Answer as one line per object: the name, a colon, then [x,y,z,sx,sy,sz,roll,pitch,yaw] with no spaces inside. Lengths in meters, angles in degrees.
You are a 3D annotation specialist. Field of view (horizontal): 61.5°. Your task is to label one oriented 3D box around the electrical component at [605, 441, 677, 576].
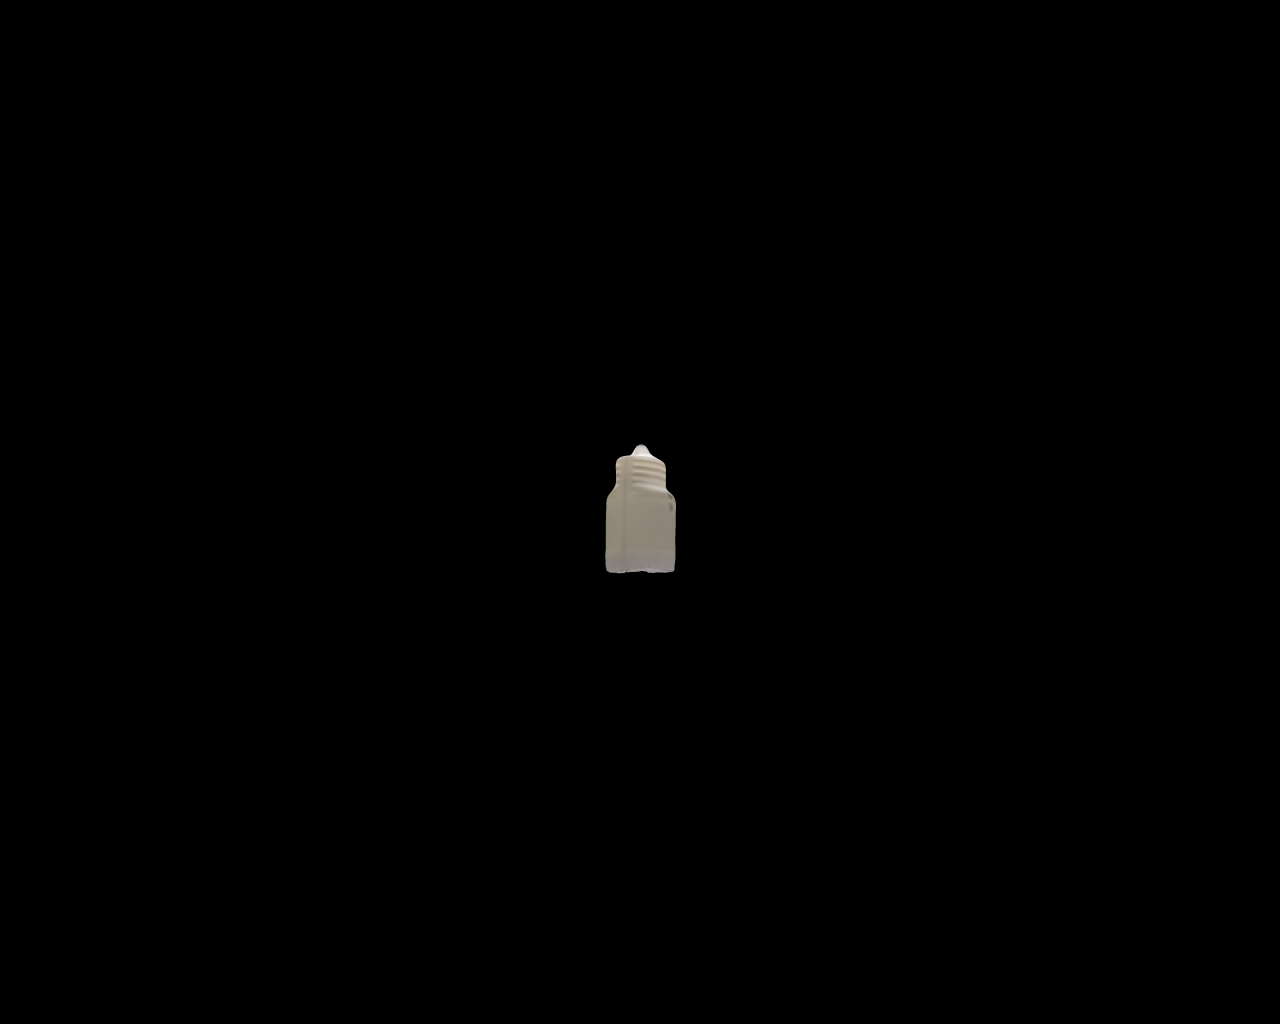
electrical component: [0.001,-0.003,0.650,0.043,0.081,0.043,0,-7,0]
